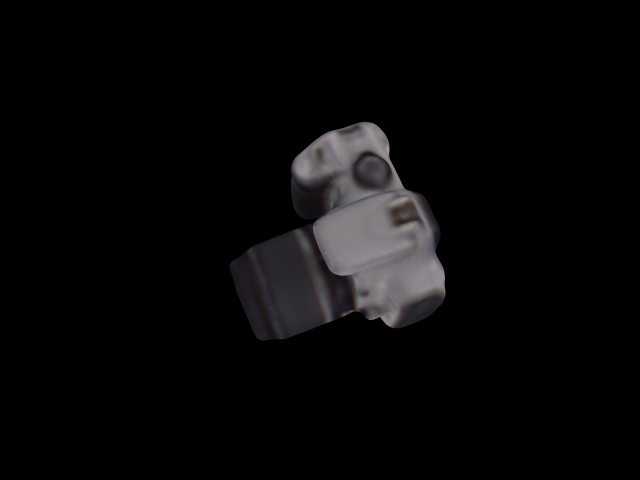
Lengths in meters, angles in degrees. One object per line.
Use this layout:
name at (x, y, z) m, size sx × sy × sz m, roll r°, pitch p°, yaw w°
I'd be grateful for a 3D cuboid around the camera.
camera at (0.004, 0.001, 0.400) m, size 0.137 × 0.101 × 0.143 m, roll -21°, pitch 72°, yaw -7°
